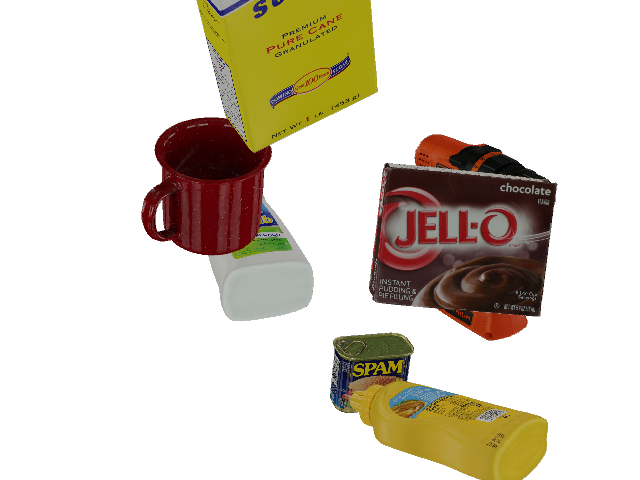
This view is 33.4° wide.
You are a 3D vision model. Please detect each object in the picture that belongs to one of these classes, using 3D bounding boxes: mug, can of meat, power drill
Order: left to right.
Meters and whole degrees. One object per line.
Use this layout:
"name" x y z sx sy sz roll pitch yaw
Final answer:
"mug" -0.096 -0.037 0.867 0.093 0.081 0.117 32 46 28
"can of meat" 0.064 0.171 1.377 0.102 0.084 0.057 -3 25 -18
"power drill" 0.163 -0.001 1.044 0.057 0.188 0.185 -16 26 -24

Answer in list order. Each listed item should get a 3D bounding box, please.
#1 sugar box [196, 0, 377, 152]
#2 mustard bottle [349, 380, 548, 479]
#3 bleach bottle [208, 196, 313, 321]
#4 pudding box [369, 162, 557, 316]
"sugar box" -0.020 -0.135 0.595 0.093 0.048 0.176 -28 -31 -12
"mustard bottle" 0.107 0.172 0.999 0.192 0.058 0.096 12 19 38
"bleach bottle" -0.091 -0.004 1.194 0.102 0.068 0.251 -8 30 -17
"pudding box" 0.093 -0.001 0.704 0.113 0.090 0.039 5 11 -2
